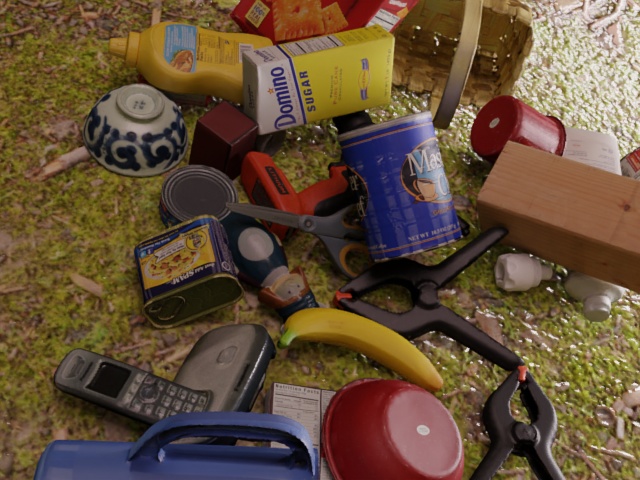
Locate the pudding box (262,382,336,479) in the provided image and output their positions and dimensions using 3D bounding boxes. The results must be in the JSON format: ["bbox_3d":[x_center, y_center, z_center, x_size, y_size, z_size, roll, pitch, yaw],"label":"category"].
[{"bbox_3d":[-0.010,0.198,1.037,0.090,0.039,0.113,9,50,-9],"label":"pudding box"}]

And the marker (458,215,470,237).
[{"bbox_3d":[0.134,-0.048,1.272,0.020,0.020,0.121,-30,66,-32],"label":"marker"}]

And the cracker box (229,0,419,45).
[{"bbox_3d":[0.011,-0.297,1.303,0.164,0.214,0.072,53,24,23],"label":"cracker box"}]

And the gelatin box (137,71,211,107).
[{"bbox_3d":[-0.175,-0.203,1.296,0.089,0.030,0.073,6,53,-11],"label":"gelatin box"}]

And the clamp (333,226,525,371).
[{"bbox_3d":[0.120,0.054,1.166,0.210,0.036,0.164,6,67,-4],"label":"clamp"}]

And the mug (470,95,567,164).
[{"bbox_3d":[0.241,-0.118,1.283,0.081,0.093,0.117,24,16,-34],"label":"mug"}]

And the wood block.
[{"bbox_3d":[0.289,-0.025,1.191,0.206,0.090,0.090,21,68,25],"label":"wood block"}]

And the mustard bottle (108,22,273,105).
[{"bbox_3d":[-0.151,-0.211,1.251,0.191,0.058,0.096,8,53,-14],"label":"mustard bottle"}]

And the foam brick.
[{"bbox_3d":[-0.110,-0.108,1.214,0.051,0.078,0.052,36,51,13],"label":"foam brick"}]

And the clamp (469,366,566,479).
[{"bbox_3d":[0.195,0.207,1.086,0.120,0.039,0.171,8,49,-16],"label":"clamp"}]

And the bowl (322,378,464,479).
[{"bbox_3d":[0.083,0.195,1.023,0.162,0.055,0.162,20,48,-25],"label":"bowl"}]

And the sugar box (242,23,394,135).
[{"bbox_3d":[-0.001,-0.185,1.229,0.176,0.093,0.048,-18,41,-23],"label":"sugar box"}]

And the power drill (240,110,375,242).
[{"bbox_3d":[0.007,-0.081,1.237,0.187,0.057,0.184,-16,60,-25],"label":"power drill"}]

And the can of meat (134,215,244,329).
[{"bbox_3d":[-0.138,0.032,1.097,0.102,0.057,0.084,-22,55,5],"label":"can of meat"}]

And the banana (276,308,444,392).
[{"bbox_3d":[0.039,0.108,1.101,0.197,0.037,0.069,17,50,-23],"label":"banana"}]

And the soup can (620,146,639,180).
[{"bbox_3d":[0.421,-0.062,1.330,0.068,0.069,0.102,-11,57,-22],"label":"soup can"}]

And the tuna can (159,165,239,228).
[{"bbox_3d":[-0.135,-0.040,1.183,0.086,0.034,0.086,7,53,-10],"label":"tuna can"}]

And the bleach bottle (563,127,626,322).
[{"bbox_3d":[0.314,-0.018,1.273,0.102,0.068,0.250,8,55,-3],"label":"bleach bottle"}]

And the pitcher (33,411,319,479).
[{"bbox_3d":[-0.120,0.226,0.914,0.242,0.145,0.149,6,71,-4],"label":"pitcher"}]

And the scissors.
[{"bbox_3d":[-0.008,0.001,1.154,0.201,0.016,0.096,-5,97,-26],"label":"scissors"}]

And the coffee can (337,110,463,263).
[{"bbox_3d":[0.085,-0.056,1.133,0.102,0.103,0.140,-17,93,-26],"label":"coffee can"}]
